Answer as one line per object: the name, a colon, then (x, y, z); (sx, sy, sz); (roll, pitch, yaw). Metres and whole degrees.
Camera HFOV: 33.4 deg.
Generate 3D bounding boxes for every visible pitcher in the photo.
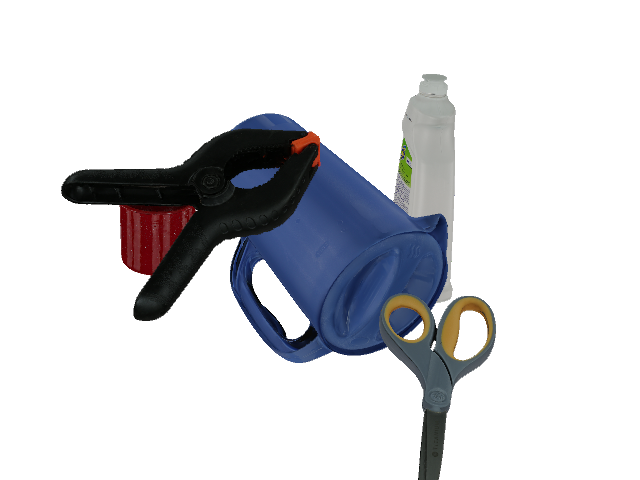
pitcher: (-0.011, -0.009, 0.982); (0.149, 0.145, 0.243); (-11, 39, -32)

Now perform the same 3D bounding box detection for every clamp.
clamp: (-0.082, -0.033, 0.703); (0.171, 0.120, 0.039); (-34, -20, -23)

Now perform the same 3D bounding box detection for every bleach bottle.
bleach bottle: (0.120, -0.061, 1.213); (0.068, 0.251, 0.103); (-2, 24, -14)

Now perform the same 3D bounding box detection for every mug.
mug: (-0.186, -0.019, 1.182); (0.093, 0.081, 0.117); (-15, 33, -33)

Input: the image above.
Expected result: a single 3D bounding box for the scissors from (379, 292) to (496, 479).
scissors: (0.066, 0.102, 0.754); (0.096, 0.016, 0.201); (20, 44, 16)
